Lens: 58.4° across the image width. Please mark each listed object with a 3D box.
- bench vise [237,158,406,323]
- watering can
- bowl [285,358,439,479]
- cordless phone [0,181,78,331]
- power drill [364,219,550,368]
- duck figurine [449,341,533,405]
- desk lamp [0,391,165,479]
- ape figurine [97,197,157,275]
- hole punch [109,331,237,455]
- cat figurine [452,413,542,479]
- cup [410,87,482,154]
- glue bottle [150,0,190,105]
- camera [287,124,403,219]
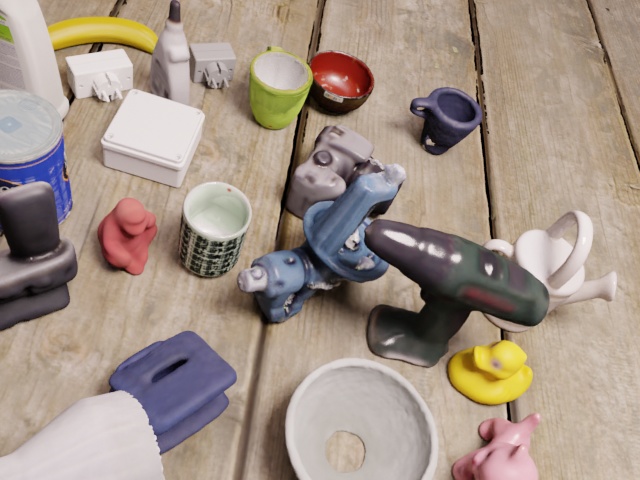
[{"bbox_3d":[0.015,0.010,0.661,0.121,0.219,0.208,41,54,12],"label":"bench vise"},{"bbox_3d":[0.302,0.037,0.755,0.173,0.194,0.101,4,55,-15],"label":"watering can"},{"bbox_3d":[0.037,0.218,0.617,0.168,0.074,0.167,9,55,-12],"label":"bowl"},{"bbox_3d":[-0.324,0.010,0.570,0.148,0.185,0.094,-26,68,-31],"label":"cordless phone"},{"bbox_3d":[0.132,0.069,0.667,0.230,0.208,0.075,14,54,-9],"label":"power drill"},{"bbox_3d":[0.224,0.157,0.714,0.105,0.086,0.077,13,54,-10],"label":"duck figurine"},{"bbox_3d":[-0.230,0.216,0.442,0.204,0.213,0.117,-15,62,-26],"label":"desk lamp"},{"bbox_3d":[-0.226,-0.014,0.677,0.076,0.092,0.078,42,54,12],"label":"ape figurine"},{"bbox_3d":[-0.154,0.149,0.590,0.109,0.091,0.101,-31,70,-32],"label":"hole punch"},{"bbox_3d":[0.207,0.242,0.630,0.067,0.117,0.128,40,54,11],"label":"cat figurine"},{"bbox_3d":[0.191,-0.188,0.934,0.118,0.095,0.091,7,55,-14],"label":"cup"},{"bbox_3d":[-0.206,-0.257,0.799,0.037,0.173,0.078,-22,66,-29],"label":"glue bottle"},{"bbox_3d":[0.044,-0.088,0.813,0.137,0.100,0.143,29,53,3],"label":"camera"}]
